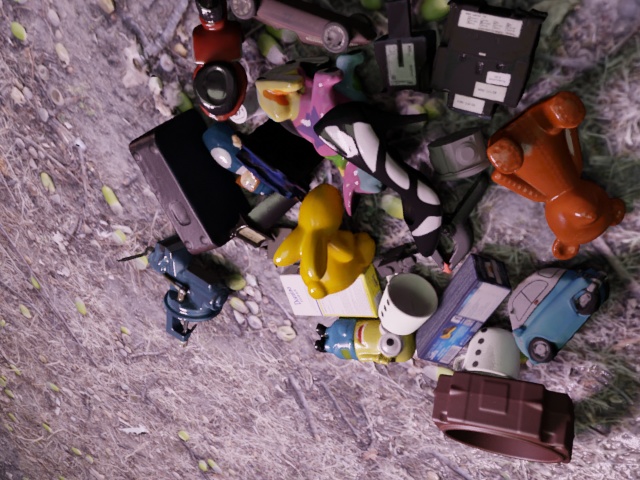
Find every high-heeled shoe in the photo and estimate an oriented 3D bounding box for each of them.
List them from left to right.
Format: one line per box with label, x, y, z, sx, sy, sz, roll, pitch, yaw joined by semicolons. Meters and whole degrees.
high-heeled shoe;0.081;-0.066;0.712;0.145;0.086;0.248;-10;121;3

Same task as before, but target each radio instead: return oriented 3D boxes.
radio;-0.216;-0.096;0.926;0.073;0.131;0.229;-16;110;34

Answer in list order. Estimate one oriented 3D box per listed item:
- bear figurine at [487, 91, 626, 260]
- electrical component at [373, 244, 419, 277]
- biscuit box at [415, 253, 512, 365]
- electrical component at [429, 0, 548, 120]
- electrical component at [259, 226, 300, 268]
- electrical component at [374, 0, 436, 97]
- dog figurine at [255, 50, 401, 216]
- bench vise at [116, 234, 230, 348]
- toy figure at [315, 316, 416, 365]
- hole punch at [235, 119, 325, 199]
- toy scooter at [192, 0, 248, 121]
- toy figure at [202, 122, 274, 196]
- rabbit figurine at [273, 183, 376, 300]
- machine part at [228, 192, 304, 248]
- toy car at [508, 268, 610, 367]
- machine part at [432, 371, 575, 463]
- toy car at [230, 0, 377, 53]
bear figurine;0.293;-0.068;0.655;0.120;0.132;0.196;-35;93;12
electrical component;0.120;0.034;0.860;0.094;0.063;0.021;-22;107;39
biscuit box;0.219;0.114;0.845;0.059;0.063;0.202;16;130;-11
electrical component;0.200;-0.218;0.657;0.115;0.058;0.134;22;128;19
electrical component;-0.065;0.014;0.970;0.102;0.045;0.078;-3;89;29
electrical component;0.109;-0.248;0.695;0.075;0.048;0.119;2;120;29
dog figurine;0.017;-0.147;0.778;0.192;0.108;0.219;1;122;28
bench vise;-0.292;0.117;1.115;0.224;0.129;0.240;22;121;14
toy figure;0.083;0.176;0.958;0.180;0.089;0.082;-7;84;29
hole punch;-0.064;-0.120;0.840;0.142;0.116;0.092;41;139;2
toy scooter;-0.141;-0.261;0.768;0.075;0.135;0.183;-3;98;-2
toy figure;-0.133;-0.129;0.909;0.154;0.058;0.064;47;168;-7
rabbit figurine;-0.002;-0.003;0.843;0.122;0.162;0.173;21;133;30
machine part;-0.087;-0.041;0.916;0.139;0.039;0.084;-43;135;18
toy car;0.323;0.095;0.760;0.103;0.109;0.161;40;124;25
machine part;0.291;0.284;0.851;0.201;0.087;0.201;2;153;28
toy car;-0.023;-0.293;0.716;0.202;0.089;0.053;25;124;12
